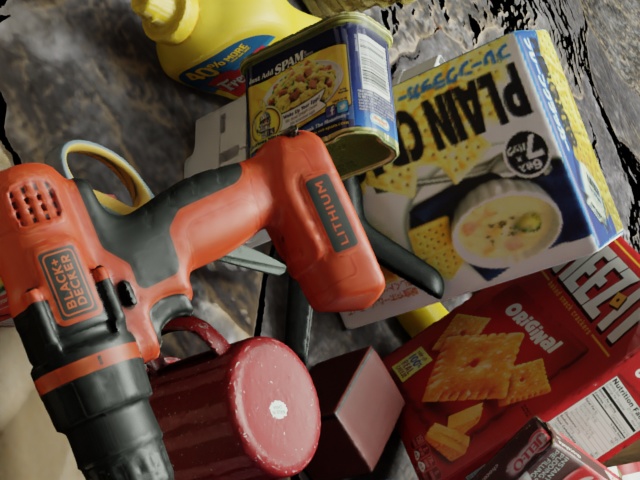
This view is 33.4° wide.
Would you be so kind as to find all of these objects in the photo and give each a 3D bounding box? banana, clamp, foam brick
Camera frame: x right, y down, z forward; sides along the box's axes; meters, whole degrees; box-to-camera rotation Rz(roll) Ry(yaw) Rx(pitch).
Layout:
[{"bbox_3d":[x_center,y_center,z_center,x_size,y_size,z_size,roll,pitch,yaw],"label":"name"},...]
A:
[{"bbox_3d":[0.115,0.076,0.915,0.197,0.037,0.069,27,62,-36],"label":"banana"},{"bbox_3d":[-0.005,0.001,0.761,0.171,0.120,0.039,54,-11,12],"label":"clamp"},{"bbox_3d":[0.016,0.121,0.737,0.051,0.053,0.078,58,35,-17],"label":"foam brick"}]

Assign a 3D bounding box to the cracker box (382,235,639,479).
[{"bbox_3d":[0.153,0.092,0.760,0.072,0.214,0.164,50,9,-26],"label":"cracker box"}]

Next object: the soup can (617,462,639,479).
[{"bbox_3d":[0.290,0.235,1.061,0.068,0.069,0.102,8,66,-54],"label":"soup can"}]

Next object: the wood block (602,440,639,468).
[{"bbox_3d":[0.234,0.146,0.899,0.090,0.206,0.091,13,62,-52],"label":"wood block"}]

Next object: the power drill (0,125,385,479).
[{"bbox_3d":[-0.061,0.030,0.548,0.187,0.057,0.184,-20,84,-30],"label":"power drill"}]

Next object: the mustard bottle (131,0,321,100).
[{"bbox_3d":[-0.055,-0.135,0.738,0.191,0.096,0.058,15,60,-52],"label":"mustard bottle"}]

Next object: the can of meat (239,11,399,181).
[{"bbox_3d":[-0.001,-0.083,0.678,0.057,0.102,0.084,23,55,-49],"label":"can of meat"}]

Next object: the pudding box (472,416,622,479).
[{"bbox_3d":[0.135,0.179,0.683,0.090,0.113,0.039,37,14,-23],"label":"pudding box"}]

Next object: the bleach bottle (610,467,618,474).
[{"bbox_3d":[0.265,0.335,0.974,0.102,0.068,0.251,-4,78,-56],"label":"bleach bottle"}]

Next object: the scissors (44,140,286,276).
[{"bbox_3d":[-0.085,0.013,0.631,0.201,0.016,0.096,38,45,-41],"label":"scissors"}]

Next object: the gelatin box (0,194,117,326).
[{"bbox_3d":[-0.145,0.009,0.586,0.089,0.030,0.073,7,67,-54],"label":"gelatin box"}]

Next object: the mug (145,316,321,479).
[{"bbox_3d":[-0.059,0.093,0.615,0.117,0.082,0.093,62,33,-11],"label":"mug"}]
